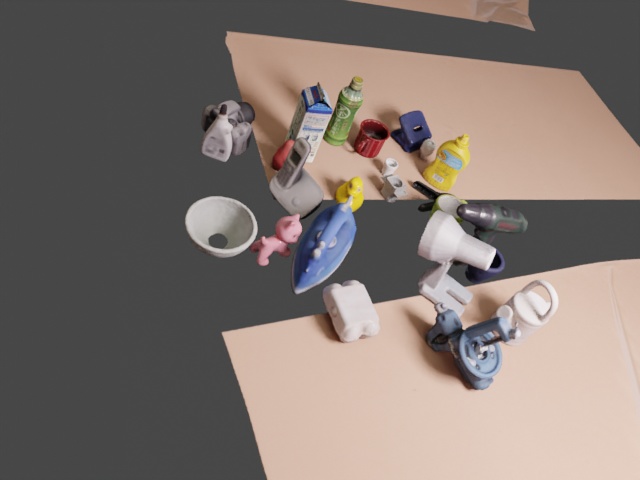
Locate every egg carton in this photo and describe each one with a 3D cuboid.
[{"bbox_3d":[0.069,0.163,1.318,0.107,0.069,0.150,-9,57,-27],"label":"egg carton"}]

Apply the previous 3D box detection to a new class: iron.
[{"bbox_3d":[0.013,0.005,1.372,0.118,0.141,0.259,29,49,3],"label":"iron"}]

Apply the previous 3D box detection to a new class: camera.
[{"bbox_3d":[-0.230,-0.327,1.566,0.143,0.100,0.137,42,51,14],"label":"camera"}]

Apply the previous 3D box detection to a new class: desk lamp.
[{"bbox_3d":[0.321,0.053,1.407,0.203,0.213,0.118,36,49,9],"label":"desk lamp"}]

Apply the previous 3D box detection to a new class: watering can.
[{"bbox_3d":[0.502,0.175,1.395,0.173,0.194,0.100,-30,68,-36],"label":"watering can"}]

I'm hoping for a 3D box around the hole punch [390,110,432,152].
[{"bbox_3d":[0.295,-0.341,1.790,0.109,0.091,0.101,-24,65,-34],"label":"hole punch"}]

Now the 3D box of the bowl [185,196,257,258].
[{"bbox_3d":[-0.235,-0.018,1.339,0.168,0.074,0.167,11,50,-13],"label":"bowl"}]

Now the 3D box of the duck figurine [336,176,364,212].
[{"bbox_3d":[0.090,-0.137,1.551,0.077,0.086,0.104,22,49,-3],"label":"duck figurine"}]

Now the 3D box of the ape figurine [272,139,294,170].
[{"bbox_3d":[-0.087,-0.233,1.554,0.076,0.092,0.077,0,53,-21],"label":"ape figurine"}]

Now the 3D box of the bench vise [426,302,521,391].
[{"bbox_3d":[0.336,0.219,1.278,0.207,0.219,0.122,36,49,9],"label":"bench vise"}]

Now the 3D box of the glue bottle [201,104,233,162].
[{"bbox_3d":[-0.257,-0.280,1.471,0.078,0.173,0.037,21,49,-4],"label":"glue bottle"}]

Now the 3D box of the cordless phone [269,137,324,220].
[{"bbox_3d":[-0.046,-0.156,1.448,0.094,0.185,0.147,-29,68,-36],"label":"cordless phone"}]

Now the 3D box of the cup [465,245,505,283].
[{"bbox_3d":[0.416,0.062,1.516,0.092,0.095,0.117,-29,68,-36],"label":"cup"}]

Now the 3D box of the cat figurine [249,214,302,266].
[{"bbox_3d":[-0.095,-0.010,1.358,0.128,0.117,0.067,-23,64,-34],"label":"cat figurine"}]

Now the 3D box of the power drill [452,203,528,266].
[{"bbox_3d":[0.419,-0.018,1.505,0.230,0.208,0.075,-1,54,-22],"label":"power drill"}]
